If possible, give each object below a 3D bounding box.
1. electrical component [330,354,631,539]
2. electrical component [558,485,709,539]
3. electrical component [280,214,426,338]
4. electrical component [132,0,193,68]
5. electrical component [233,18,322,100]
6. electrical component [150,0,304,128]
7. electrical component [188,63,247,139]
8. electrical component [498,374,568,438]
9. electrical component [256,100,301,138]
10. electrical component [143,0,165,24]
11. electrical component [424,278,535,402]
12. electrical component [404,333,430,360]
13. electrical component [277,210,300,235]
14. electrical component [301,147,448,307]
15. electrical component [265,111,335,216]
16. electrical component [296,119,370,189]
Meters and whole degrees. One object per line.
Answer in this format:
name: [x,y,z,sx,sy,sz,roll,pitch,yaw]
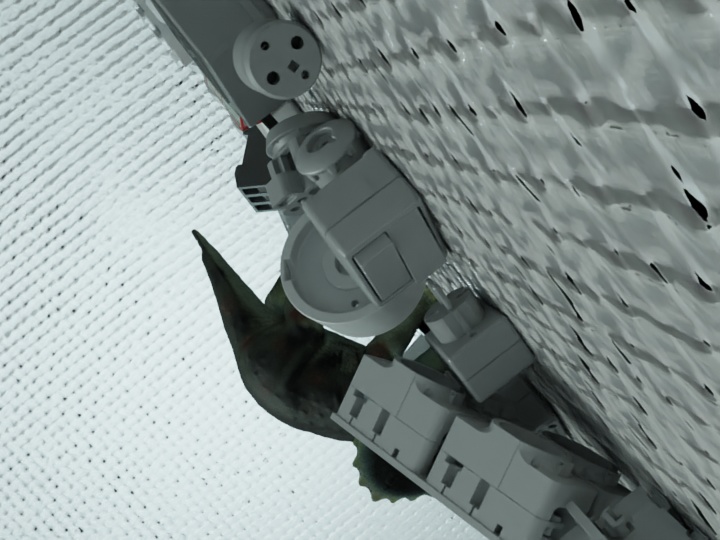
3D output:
electrical component: [0.083,0.121,0.719,0.105,0.060,0.186,20,-173,-43]
electrical component: [0.170,0.176,0.588,0.078,0.063,0.121,54,178,-26]
electrical component: [0.000,0.000,0.826,0.108,0.108,0.060,51,-177,31]
electrical component: [-0.174,-0.247,1.006,0.121,0.063,0.078,51,178,37]
electrical component: [-0.048,-0.122,0.622,0.045,0.045,0.055,53,177,-19]
electrical component: [-0.097,-0.170,0.742,0.108,0.056,0.108,52,178,19]
electrical component: [-0.133,-0.197,1.088,0.138,0.052,0.073,53,177,1]
electrical component: [0.106,0.134,0.831,0.061,0.096,0.061,55,180,44]
electrical component: [-0.061,-0.120,0.975,0.078,0.040,0.040,53,178,-18]
electrical component: [-0.171,-0.254,0.919,0.078,0.058,0.057,51,180,27]
electrical component: [0.068,0.037,0.713,0.076,0.047,0.066,53,178,-15]
electrical component: [0.091,0.122,1.165,0.062,0.061,0.096,7,139,56]
electrical component: [-0.059,-0.071,1.118,0.108,0.056,0.108,71,174,-63]
electrical component: [0.015,-0.021,0.703,0.061,0.062,0.096,51,177,32]
electrical component: [-0.034,-0.077,0.772,0.058,0.078,0.057,-38,67,50]
electrical component: [-0.009,-0.067,0.720,0.062,0.048,0.048,45,-178,-35]
